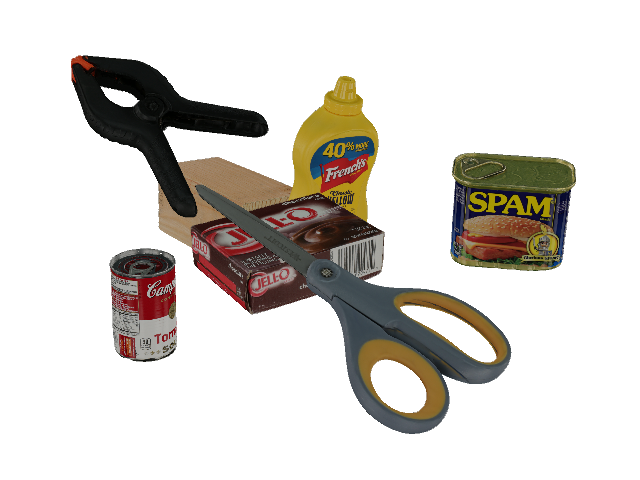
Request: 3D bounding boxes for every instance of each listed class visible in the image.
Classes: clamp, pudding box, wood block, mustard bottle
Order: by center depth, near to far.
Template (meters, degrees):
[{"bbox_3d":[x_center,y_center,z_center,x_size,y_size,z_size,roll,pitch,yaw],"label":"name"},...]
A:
[{"bbox_3d":[-0.024,0.006,0.767,0.113,0.039,0.090,-14,29,-29],"label":"pudding box"},{"bbox_3d":[-0.131,-0.106,0.901,0.120,0.171,0.039,-42,-10,-35],"label":"clamp"},{"bbox_3d":[0.015,-0.085,1.153,0.096,0.192,0.058,-8,32,-27],"label":"mustard bottle"},{"bbox_3d":[-0.109,-0.033,1.290,0.090,0.090,0.206,-11,22,-34],"label":"wood block"}]

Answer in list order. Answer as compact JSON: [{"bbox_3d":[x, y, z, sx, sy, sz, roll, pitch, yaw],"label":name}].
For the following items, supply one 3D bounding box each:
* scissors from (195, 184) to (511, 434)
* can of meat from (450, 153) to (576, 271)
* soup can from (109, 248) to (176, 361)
[{"bbox_3d":[0.001,0.037,0.571,0.202,0.096,0.016,22,-40,11],"label":"scissors"},{"bbox_3d":[0.162,-0.023,0.913,0.102,0.084,0.057,5,31,9],"label":"can of meat"},{"bbox_3d":[-0.186,0.068,1.127,0.068,0.102,0.068,1,23,-1],"label":"soup can"}]
